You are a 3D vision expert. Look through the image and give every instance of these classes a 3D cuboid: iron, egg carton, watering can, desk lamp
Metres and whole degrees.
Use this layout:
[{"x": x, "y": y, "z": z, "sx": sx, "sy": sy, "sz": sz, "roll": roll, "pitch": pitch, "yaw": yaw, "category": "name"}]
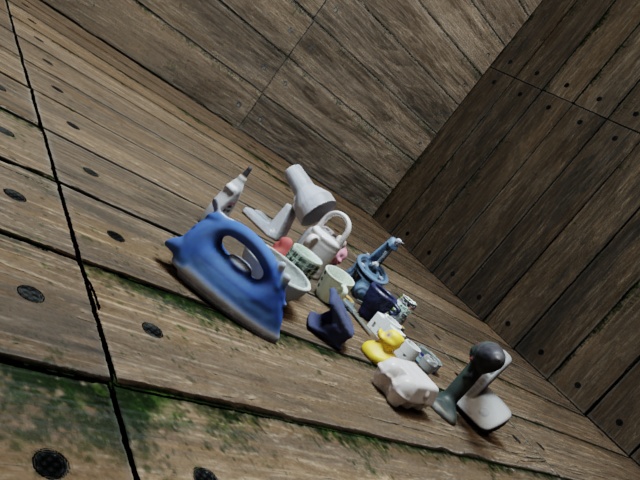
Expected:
[{"x": -0.138, "y": 0.050, "z": 1.015, "sx": 0.258, "sy": 0.141, "sz": 0.119, "roll": 38, "pitch": 10, "yaw": 2, "category": "iron"}, {"x": 0.180, "y": 0.303, "z": 1.197, "sx": 0.151, "sy": 0.069, "sz": 0.107, "roll": 26, "pitch": 16, "yaw": -50, "category": "egg carton"}, {"x": 0.013, "y": 0.004, "z": 1.593, "sx": 0.101, "sy": 0.194, "sz": 0.173, "roll": 39, "pitch": 10, "yaw": 4, "category": "watering can"}, {"x": -0.083, "y": -0.099, "z": 1.666, "sx": 0.203, "sy": 0.213, "sz": 0.118, "roll": 42, "pitch": 11, "yaw": 21, "category": "desk lamp"}]

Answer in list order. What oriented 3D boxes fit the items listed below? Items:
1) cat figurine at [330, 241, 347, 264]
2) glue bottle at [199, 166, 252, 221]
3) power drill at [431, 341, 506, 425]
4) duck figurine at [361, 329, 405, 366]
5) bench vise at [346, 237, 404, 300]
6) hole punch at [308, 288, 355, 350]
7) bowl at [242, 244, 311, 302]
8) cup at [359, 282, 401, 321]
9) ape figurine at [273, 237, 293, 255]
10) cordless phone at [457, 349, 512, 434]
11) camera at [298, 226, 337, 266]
[{"x": 0.028, "y": 0.039, "z": 1.707, "sx": 0.128, "sy": 0.117, "sz": 0.067, "roll": 30, "pitch": 13, "yaw": -39, "category": "cat figurine"}, {"x": -0.213, "y": -0.104, "z": 1.347, "sx": 0.037, "sy": 0.173, "sz": 0.078, "roll": 39, "pitch": 10, "yaw": 9, "category": "glue bottle"}, {"x": 0.345, "y": 0.317, "z": 1.315, "sx": 0.075, "sy": 0.208, "sz": 0.230, "roll": 39, "pitch": 10, "yaw": 9, "category": "power drill"}, {"x": 0.159, "y": 0.250, "z": 1.316, "sx": 0.104, "sy": 0.086, "sz": 0.078, "roll": 40, "pitch": 10, "yaw": 10, "category": "duck figurine"}, {"x": 0.160, "y": 0.061, "z": 1.776, "sx": 0.122, "sy": 0.219, "sz": 0.207, "roll": 32, "pitch": 11, "yaw": -30, "category": "bench vise"}, {"x": 0.036, "y": 0.168, "z": 1.238, "sx": 0.101, "sy": 0.091, "sz": 0.108, "roll": 37, "pitch": 10, "yaw": -7, "category": "hole punch"}, {"x": -0.104, "y": 0.078, "z": 1.196, "sx": 0.167, "sy": 0.074, "sz": 0.167, "roll": 37, "pitch": 10, "yaw": -7, "category": "bowl"}, {"x": 0.161, "y": 0.187, "z": 1.579, "sx": 0.117, "sy": 0.095, "sz": 0.092, "roll": 44, "pitch": 12, "yaw": 32, "category": "cup"}, {"x": -0.098, "y": 0.032, "z": 1.374, "sx": 0.078, "sy": 0.092, "sz": 0.076, "roll": 28, "pitch": 14, "yaw": -44, "category": "ape figurine"}, {"x": 0.425, "y": 0.371, "z": 1.415, "sx": 0.094, "sy": 0.185, "sz": 0.147, "roll": 26, "pitch": 15, "yaw": -50, "category": "cordless phone"}, {"x": 0.019, "y": 0.014, "z": 1.840, "sx": 0.143, "sy": 0.100, "sz": 0.137, "roll": 39, "pitch": 10, "yaw": 7, "category": "camera"}]
